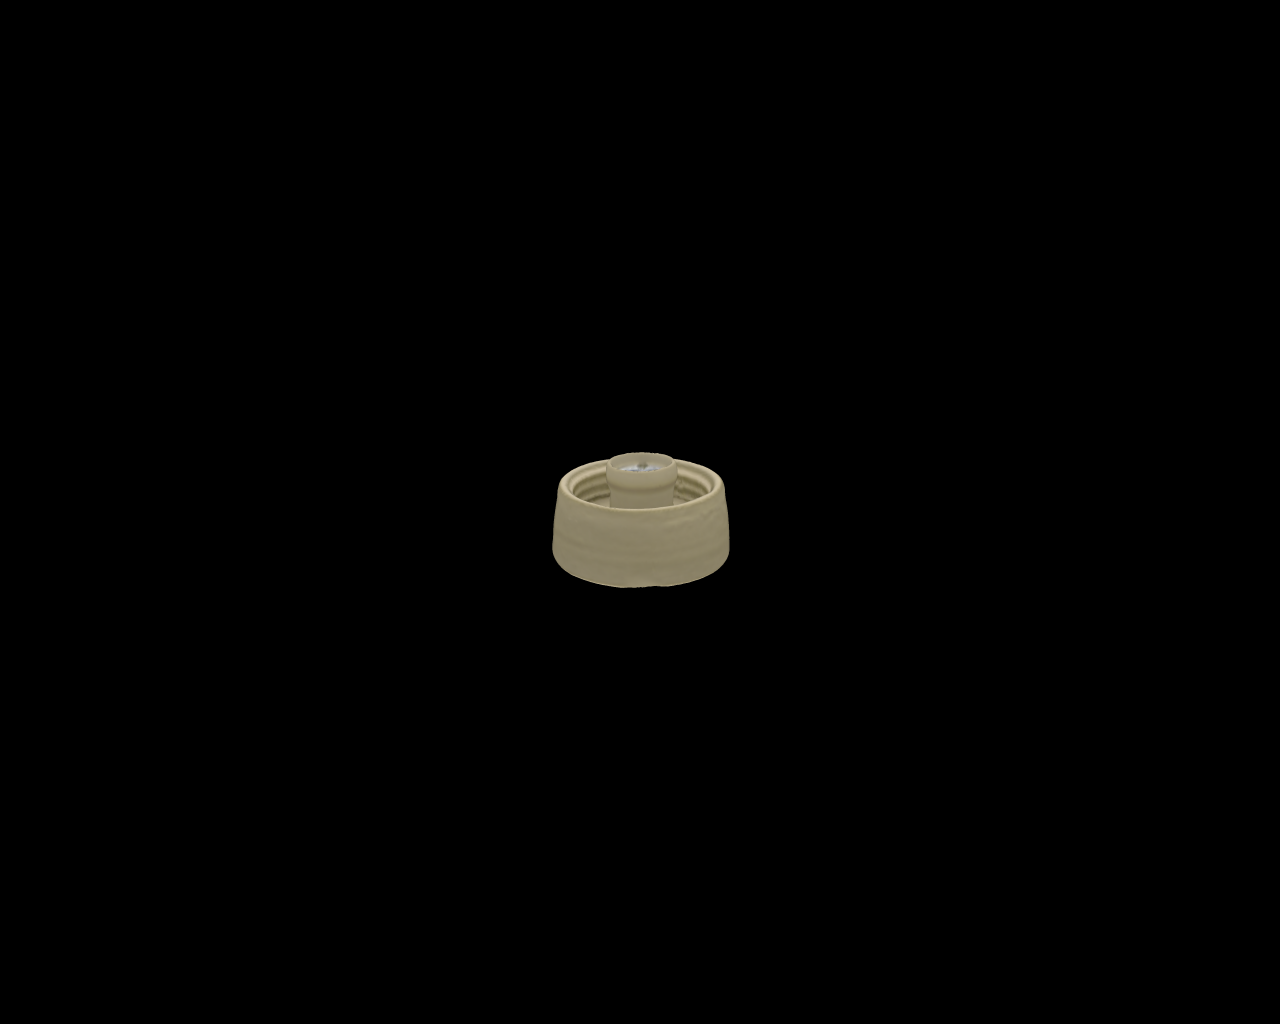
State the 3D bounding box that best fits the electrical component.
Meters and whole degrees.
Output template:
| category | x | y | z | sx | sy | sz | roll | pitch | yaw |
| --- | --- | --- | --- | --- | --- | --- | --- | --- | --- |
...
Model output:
| category | x | y | z | sx | sy | sz | roll | pitch | yaw |
| --- | --- | --- | --- | --- | --- | --- | --- | --- | --- |
| electrical component | 0.001 | -0.003 | 0.650 | 0.108 | 0.060 | 0.108 | 0 | 20 | 0 |
